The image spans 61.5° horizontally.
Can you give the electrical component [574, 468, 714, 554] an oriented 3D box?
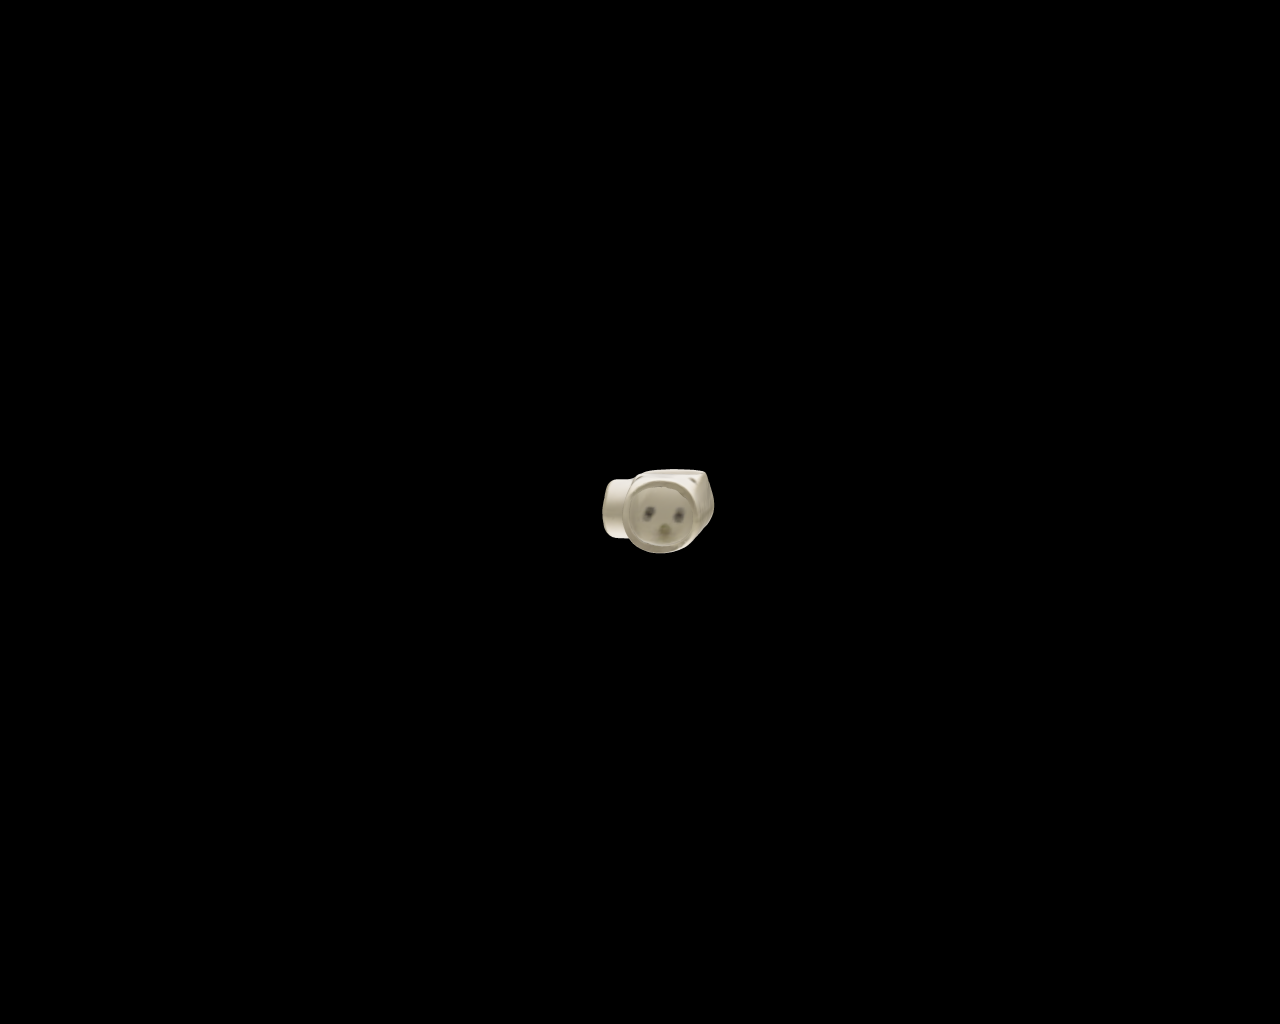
[{"bbox_3d":[0.001,-0.003,0.650,0.079,0.043,0.077,1,7,11],"label":"electrical component"}]
